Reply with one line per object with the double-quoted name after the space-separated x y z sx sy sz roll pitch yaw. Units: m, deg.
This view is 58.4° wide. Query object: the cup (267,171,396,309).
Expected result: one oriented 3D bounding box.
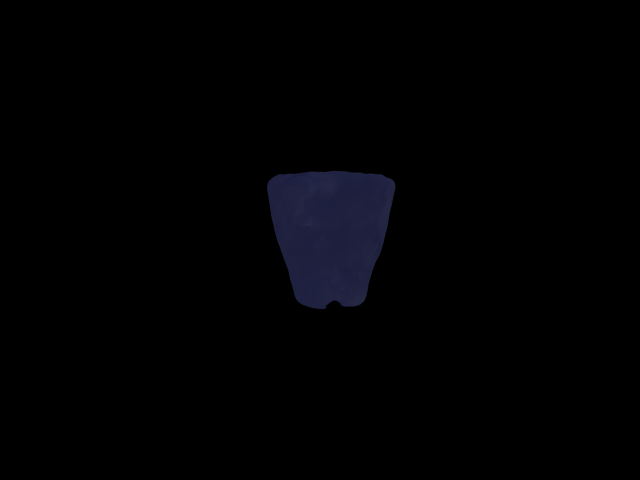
0.004 0.001 0.400 0.091 0.095 0.118 1 2 20 "cup"
